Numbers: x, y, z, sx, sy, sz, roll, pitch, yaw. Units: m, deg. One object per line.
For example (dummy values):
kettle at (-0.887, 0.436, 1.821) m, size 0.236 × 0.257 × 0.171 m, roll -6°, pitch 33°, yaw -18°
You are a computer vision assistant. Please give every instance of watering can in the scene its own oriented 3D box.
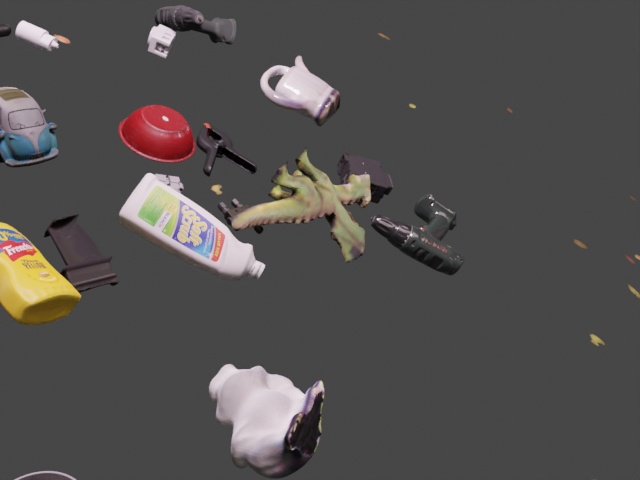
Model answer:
watering can at (-0.039, -0.439, 1.477) m, size 0.224 × 0.102 × 0.355 m, roll 31°, pitch 37°, yaw -1°

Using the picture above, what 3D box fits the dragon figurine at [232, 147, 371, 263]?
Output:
dragon figurine at (0.003, -0.054, 1.073) m, size 0.120 × 0.243 × 0.419 m, roll -49°, pitch 1°, yaw 41°

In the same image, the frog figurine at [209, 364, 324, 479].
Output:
frog figurine at (-0.082, 0.238, 0.690) m, size 0.159 × 0.120 × 0.140 m, roll 3°, pitch 39°, yaw 24°
